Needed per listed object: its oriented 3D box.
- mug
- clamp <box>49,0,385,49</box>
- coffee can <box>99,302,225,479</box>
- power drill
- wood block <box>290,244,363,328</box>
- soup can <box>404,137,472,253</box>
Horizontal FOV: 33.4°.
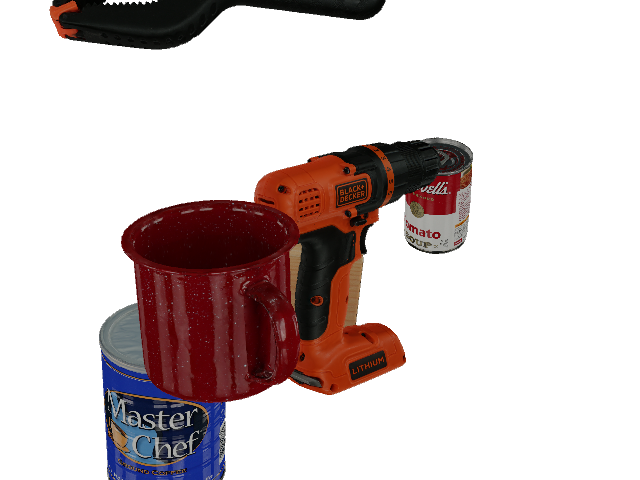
[{"bbox_3d":[-0.049,0.037,0.564,0.093,0.081,0.117,-20,30,-36],"label":"mug"},{"bbox_3d":[-0.072,-0.176,0.701,0.210,0.164,0.036,-31,-16,-10],"label":"clamp"},{"bbox_3d":[-0.129,0.134,0.888,0.103,0.140,0.103,2,28,-1],"label":"coffee can"},{"bbox_3d":[0.029,0.017,0.860,0.184,0.188,0.057,-16,20,-38],"label":"power drill"},{"bbox_3d":[-0.063,0.036,1.125,0.206,0.091,0.090,6,20,-1],"label":"wood block"},{"bbox_3d":[0.121,-0.046,1.105,0.068,0.102,0.068,-1,37,1],"label":"soup can"}]
